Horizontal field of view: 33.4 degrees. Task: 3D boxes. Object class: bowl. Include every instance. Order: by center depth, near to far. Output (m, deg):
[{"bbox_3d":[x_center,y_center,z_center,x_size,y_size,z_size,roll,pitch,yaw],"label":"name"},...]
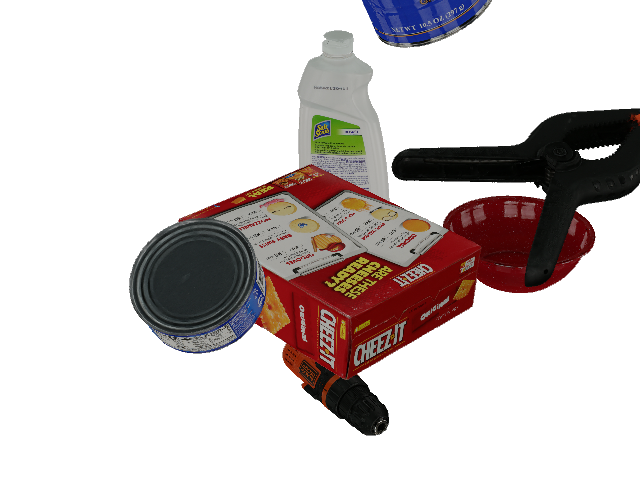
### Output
[{"bbox_3d":[0.212,0.010,1.155,0.162,0.055,0.162,-1,30,0],"label":"bowl"}]

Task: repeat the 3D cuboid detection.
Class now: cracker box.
[{"bbox_3d":[0.005,0.020,0.933,0.163,0.072,0.214,-25,40,-37],"label":"cracker box"}]

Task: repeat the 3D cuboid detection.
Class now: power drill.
[{"bbox_3d":[0.041,0.107,1.220,0.057,0.188,0.185,13,16,-42],"label":"power drill"}]

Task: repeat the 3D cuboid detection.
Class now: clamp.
[{"bbox_3d":[0.182,-0.046,0.810,0.209,0.036,0.165,-20,46,-19],"label":"clamp"}]

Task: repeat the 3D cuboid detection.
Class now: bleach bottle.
[{"bbox_3d":[0.028,-0.095,1.119,0.102,0.251,0.068,0,30,2],"label":"bleach bottle"}]

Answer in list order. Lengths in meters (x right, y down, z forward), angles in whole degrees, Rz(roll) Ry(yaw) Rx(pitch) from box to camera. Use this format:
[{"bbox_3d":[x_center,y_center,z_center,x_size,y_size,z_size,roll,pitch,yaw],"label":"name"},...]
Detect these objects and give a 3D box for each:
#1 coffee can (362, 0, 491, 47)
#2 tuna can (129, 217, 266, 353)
[{"bbox_3d":[0.062,-0.234,0.809,0.103,0.102,0.140,0,-43,34],"label":"coffee can"},{"bbox_3d":[-0.079,0.030,0.699,0.086,0.086,0.033,0,-30,14],"label":"tuna can"}]
